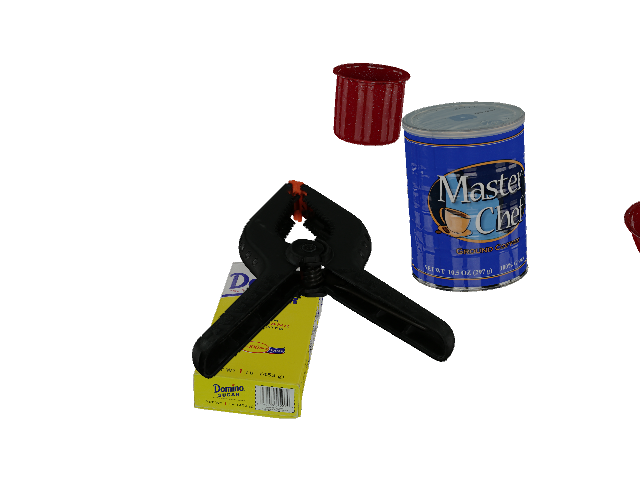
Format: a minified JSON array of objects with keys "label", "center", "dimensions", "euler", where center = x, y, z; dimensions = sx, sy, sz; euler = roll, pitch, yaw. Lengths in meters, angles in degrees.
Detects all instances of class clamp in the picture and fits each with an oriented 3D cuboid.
[{"label":"clamp","center":[0.003,0.022,0.738],"dimensions":[0.164,0.036,0.210],"euler":[1,33,0]}]

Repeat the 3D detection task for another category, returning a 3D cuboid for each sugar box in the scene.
[{"label":"sugar box","center":[-0.052,0.085,0.967],"dimensions":[0.093,0.048,0.176],"euler":[6,35,4]}]

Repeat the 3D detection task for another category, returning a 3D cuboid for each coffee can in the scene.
[{"label":"coffee can","center":[0.125,-0.040,0.918],"dimensions":[0.103,0.140,0.103],"euler":[-5,19,2]}]

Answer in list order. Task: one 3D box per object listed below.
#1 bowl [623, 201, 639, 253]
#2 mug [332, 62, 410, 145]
[{"label":"bowl","center":[0.407,0.006,1.147],"dimensions":[0.162,0.055,0.162],"euler":[-1,26,0]},{"label":"mug","center":[0.065,-0.167,1.298],"dimensions":[0.093,0.081,0.117],"euler":[18,26,30]}]
